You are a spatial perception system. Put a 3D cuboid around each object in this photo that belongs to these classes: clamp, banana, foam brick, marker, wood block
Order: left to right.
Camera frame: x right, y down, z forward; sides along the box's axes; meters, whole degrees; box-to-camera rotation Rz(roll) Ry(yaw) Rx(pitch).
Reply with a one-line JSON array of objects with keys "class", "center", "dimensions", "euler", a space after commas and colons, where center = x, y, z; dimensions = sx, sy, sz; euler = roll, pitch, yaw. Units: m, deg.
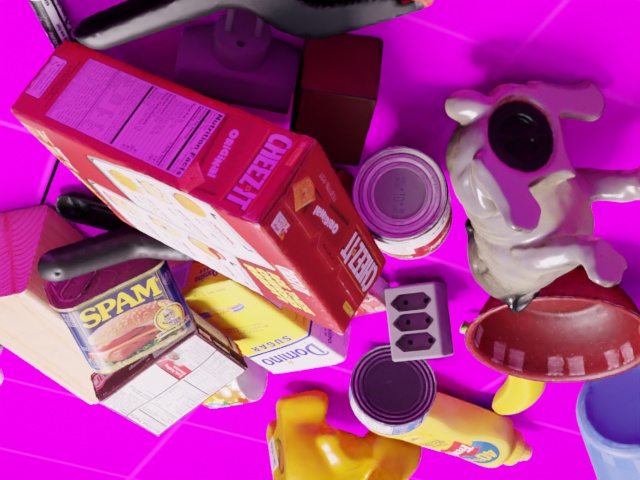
[{"class": "marker", "center": [-0.171, -0.134, 0.713], "dimensions": [0.020, 0.020, 0.121], "euler": [0, 148, 10]}, {"class": "wood block", "center": [-0.228, 0.065, 0.975], "dimensions": [0.090, 0.091, 0.206], "euler": [-10, 144, 24]}, {"class": "clamp", "center": [-0.139, -0.012, 0.854], "dimensions": [0.171, 0.120, 0.039], "euler": [-6, 125, -13]}, {"class": "clamp", "center": [-0.039, -0.158, 0.617], "dimensions": [0.209, 0.036, 0.165], "euler": [14, 133, -16]}, {"class": "foam brick", "center": [0.009, -0.094, 0.712], "dimensions": [0.051, 0.053, 0.078], "euler": [9, 148, -4]}, {"class": "banana", "center": [0.191, 0.127, 1.052], "dimensions": [0.070, 0.037, 0.197], "euler": [12, 151, 27]}]

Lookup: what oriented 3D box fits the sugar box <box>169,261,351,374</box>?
[{"class": "sugar box", "center": [-0.058, 0.069, 0.990], "dimensions": [0.094, 0.048, 0.176], "euler": [-14, 141, 35]}]

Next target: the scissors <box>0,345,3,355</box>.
[{"class": "scissors", "center": [-0.340, 0.071, 1.076], "dimensions": [0.096, 0.016, 0.202], "euler": [24, 144, -23]}]

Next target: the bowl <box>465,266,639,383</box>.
[{"class": "bowl", "center": [0.208, 0.067, 0.929], "dimensions": [0.162, 0.055, 0.162], "euler": [5, 148, 3]}]

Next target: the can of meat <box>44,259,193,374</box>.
[{"class": "can of meat", "center": [-0.164, 0.053, 0.888], "dimensions": [0.102, 0.057, 0.084], "euler": [-26, 130, -10]}]

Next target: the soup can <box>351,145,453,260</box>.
[{"class": "soup can", "center": [0.060, -0.025, 0.764], "dimensions": [0.068, 0.068, 0.102], "euler": [1, 173, 9]}]

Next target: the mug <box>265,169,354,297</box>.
[{"class": "mug", "center": [-0.005, 0.001, 0.827], "dimensions": [0.082, 0.093, 0.117], "euler": [-12, 126, 19]}]

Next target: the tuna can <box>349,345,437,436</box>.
[{"class": "tuna can", "center": [0.072, 0.149, 1.059], "dimensions": [0.086, 0.086, 0.034], "euler": [6, 150, 1]}]

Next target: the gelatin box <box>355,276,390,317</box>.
[{"class": "gelatin box", "center": [0.011, 0.039, 0.946], "dimensions": [0.073, 0.030, 0.089], "euler": [-14, 143, 30]}]

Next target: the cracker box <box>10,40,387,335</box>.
[{"class": "cracker box", "center": [-0.076, -0.036, 0.709], "dimensions": [0.214, 0.072, 0.164], "euler": [24, 164, 29]}]

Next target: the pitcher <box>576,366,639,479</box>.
[{"class": "pitcher", "center": [0.348, 0.215, 1.090], "dimensions": [0.145, 0.149, 0.242], "euler": [6, 148, 31]}]

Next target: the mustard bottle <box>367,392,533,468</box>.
[{"class": "mustard bottle", "center": [0.152, 0.206, 1.161], "dimensions": [0.191, 0.058, 0.096], "euler": [21, 152, -24]}]

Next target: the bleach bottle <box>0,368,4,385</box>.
[{"class": "bleach bottle", "center": [-0.380, 0.066, 1.022], "dimensions": [0.103, 0.068, 0.251], "euler": [31, 149, 22]}]

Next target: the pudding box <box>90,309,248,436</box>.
[{"class": "pudding box", "center": [-0.135, 0.120, 0.964], "dimensions": [0.113, 0.039, 0.090], "euler": [-36, 140, 8]}]
